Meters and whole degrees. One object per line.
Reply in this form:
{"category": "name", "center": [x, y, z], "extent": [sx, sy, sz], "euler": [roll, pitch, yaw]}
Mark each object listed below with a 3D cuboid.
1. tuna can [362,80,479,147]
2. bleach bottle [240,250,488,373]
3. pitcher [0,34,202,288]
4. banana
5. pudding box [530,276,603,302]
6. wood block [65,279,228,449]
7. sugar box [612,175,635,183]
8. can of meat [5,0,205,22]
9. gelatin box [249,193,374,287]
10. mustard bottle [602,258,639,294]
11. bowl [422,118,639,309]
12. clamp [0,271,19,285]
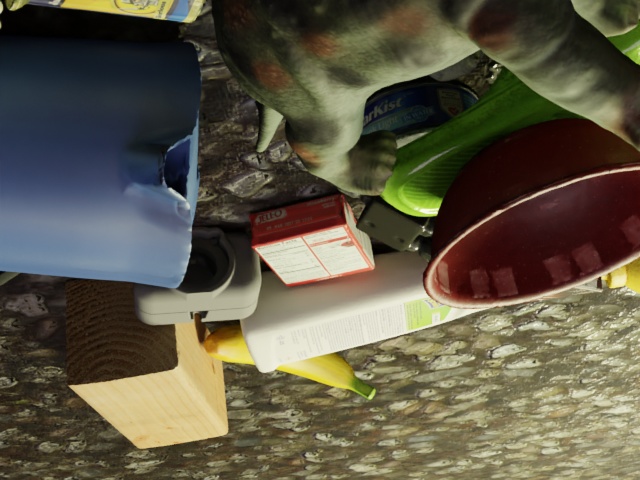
{"category": "tuna can", "center": [0.064, -0.065, 0.684], "extent": [0.086, 0.034, 0.086], "euler": [-7, 156, -3]}
{"category": "bleach bottle", "center": [0.061, 0.048, 0.891], "extent": [0.251, 0.068, 0.102], "euler": [-11, 154, 2]}
{"category": "pitcher", "center": [-0.187, -0.047, 0.560], "extent": [0.242, 0.145, 0.149], "euler": [3, 141, -15]}
{"category": "banana", "center": [-0.035, 0.106, 0.993], "extent": [0.197, 0.037, 0.070], "euler": [19, 178, -36]}
{"category": "pudding box", "center": [0.140, 0.020, 0.784], "extent": [0.090, 0.039, 0.114], "euler": [7, 169, -17]}
{"category": "wood block", "center": [-0.145, 0.108, 0.924], "extent": [0.090, 0.091, 0.206], "euler": [-9, 155, 3]}
{"category": "sugar box", "center": [0.175, -0.036, 0.719], "extent": [0.093, 0.048, 0.177], "euler": [10, 167, -34]}
{"category": "can of meat", "center": [-0.085, -0.140, 0.456], "extent": [0.083, 0.057, 0.102], "euler": [2, 154, -24]}
{"category": "gelatin box", "center": [-0.005, 0.001, 0.809], "extent": [0.073, 0.030, 0.089], "euler": [-13, 153, 13]}
{"category": "mustard bottle", "center": [0.310, 0.008, 0.880], "extent": [0.191, 0.058, 0.096], "euler": [-10, 160, 4]}
{"category": "bowl", "center": [0.127, -0.020, 0.600], "extent": [0.162, 0.055, 0.162], "euler": [-14, 155, -7]}
{"category": "clamp", "center": [-0.179, -0.010, 0.723], "extent": [0.171, 0.039, 0.120], "euler": [-7, 157, -3]}
